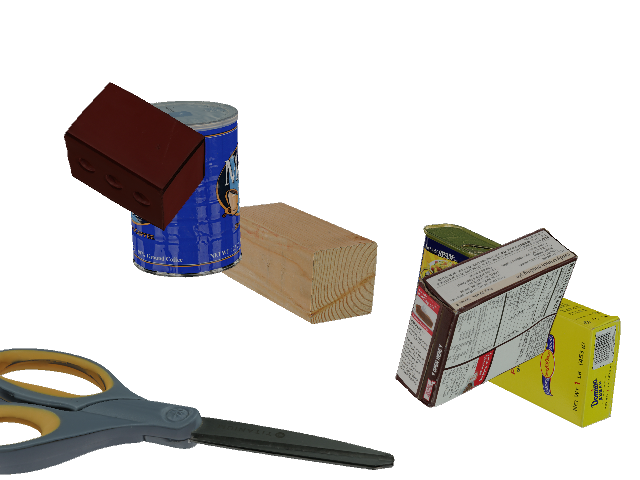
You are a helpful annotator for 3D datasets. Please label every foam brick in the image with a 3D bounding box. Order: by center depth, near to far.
[{"bbox_3d":[-0.120,-0.055,0.699,0.078,0.051,0.053,30,-26,10],"label":"foam brick"}]

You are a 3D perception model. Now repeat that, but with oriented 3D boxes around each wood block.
[{"bbox_3d":[-0.030,0.023,1.299,0.090,0.090,0.206,-7,19,-34],"label":"wood block"}]

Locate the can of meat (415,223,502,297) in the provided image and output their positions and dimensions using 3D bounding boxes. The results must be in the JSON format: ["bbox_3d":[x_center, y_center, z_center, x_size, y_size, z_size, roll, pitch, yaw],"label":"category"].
[{"bbox_3d":[0.155,0.037,1.187,0.057,0.084,0.102,-6,23,-37],"label":"can of meat"}]

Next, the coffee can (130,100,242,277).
[{"bbox_3d":[-0.125,-0.049,0.979,0.103,0.140,0.103,0,19,0],"label":"coffee can"}]

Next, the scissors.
[{"bbox_3d":[-0.079,0.087,0.459,0.202,0.016,0.096,14,27,26],"label":"scissors"}]

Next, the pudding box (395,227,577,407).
[{"bbox_3d":[0.108,0.050,0.695,0.113,0.090,0.039,-22,47,-33],"label":"pudding box"}]

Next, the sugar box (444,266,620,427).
[{"bbox_3d":[0.180,0.088,0.948,0.048,0.093,0.176,-12,22,-38],"label":"sugar box"}]
